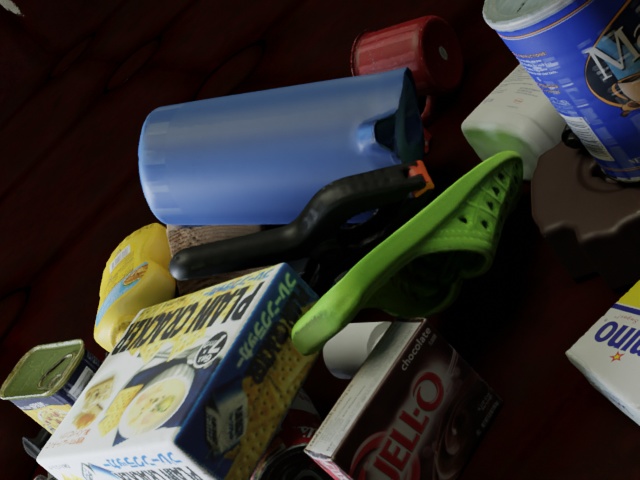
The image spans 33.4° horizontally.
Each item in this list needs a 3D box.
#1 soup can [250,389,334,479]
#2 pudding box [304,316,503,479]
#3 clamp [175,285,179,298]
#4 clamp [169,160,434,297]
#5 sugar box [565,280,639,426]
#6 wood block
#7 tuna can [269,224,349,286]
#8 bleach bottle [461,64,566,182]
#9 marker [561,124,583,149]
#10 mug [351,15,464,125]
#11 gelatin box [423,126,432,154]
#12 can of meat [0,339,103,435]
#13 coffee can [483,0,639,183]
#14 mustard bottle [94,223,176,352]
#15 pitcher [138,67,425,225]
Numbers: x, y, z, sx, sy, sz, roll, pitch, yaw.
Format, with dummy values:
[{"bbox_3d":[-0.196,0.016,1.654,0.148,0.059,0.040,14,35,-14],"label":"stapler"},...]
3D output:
[{"bbox_3d":[-0.025,0.152,0.775,0.068,0.068,0.102,-43,26,2],"label":"soup can"},{"bbox_3d":[0.055,0.119,0.685,0.039,0.090,0.113,-1,48,55],"label":"pudding box"},{"bbox_3d":[-0.170,0.087,1.107,0.120,0.039,0.172,-42,23,-7],"label":"clamp"},{"bbox_3d":[-0.006,0.001,0.852,0.210,0.164,0.036,-39,49,22],"label":"clamp"},{"bbox_3d":[0.234,0.033,0.612,0.176,0.048,0.093,-43,26,-1],"label":"sugar box"},{"bbox_3d":[-0.104,-0.026,1.093,0.090,0.091,0.206,-9,30,-1],"label":"wood block"},{"bbox_3d":[-0.004,0.017,0.982,0.086,0.033,0.086,-33,28,20],"label":"tuna can"},{"bbox_3d":[0.231,-0.157,0.880,0.250,0.068,0.103,-47,27,-12],"label":"bleach bottle"},{"bbox_3d":[0.197,-0.108,0.785,0.020,0.020,0.121,-19,32,40],"label":"marker"},{"bbox_3d":[0.091,-0.166,1.073,0.082,0.093,0.117,-10,72,41],"label":"mug"},{"bbox_3d":[0.052,-0.101,1.033,0.089,0.073,0.030,-23,33,35],"label":"gelatin box"},{"bbox_3d":[-0.209,0.135,0.910,0.102,0.084,0.057,-13,39,46],"label":"can of meat"},{"bbox_3d":[0.185,-0.121,0.672,0.103,0.140,0.103,-35,25,19],"label":"coffee can"},{"bbox_3d":[-0.180,0.060,1.042,0.096,0.058,0.191,-44,22,14],"label":"mustard bottle"},{"bbox_3d":[-0.027,-0.073,0.950,0.243,0.149,0.145,-3,42,14],"label":"pitcher"}]
